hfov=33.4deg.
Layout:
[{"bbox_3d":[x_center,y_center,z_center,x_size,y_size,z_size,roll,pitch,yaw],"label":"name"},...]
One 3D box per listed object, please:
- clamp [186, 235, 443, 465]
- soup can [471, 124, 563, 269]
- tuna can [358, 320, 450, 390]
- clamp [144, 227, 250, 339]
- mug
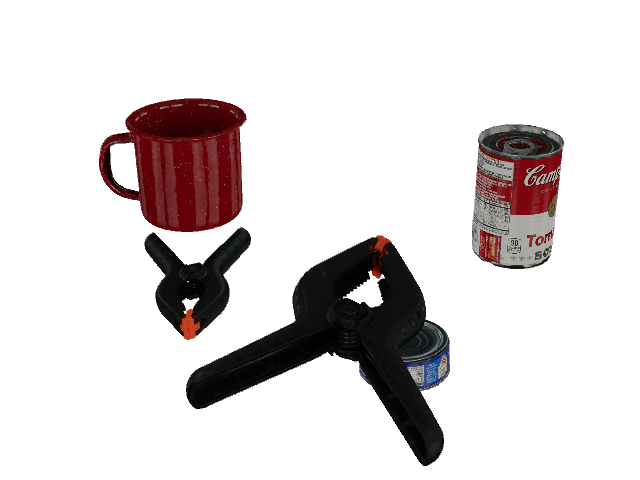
[{"bbox_3d":[0.027,0.067,0.726,0.165,0.036,0.209,17,36,17],"label":"clamp"},{"bbox_3d":[0.160,-0.036,0.878,0.068,0.102,0.068,0,27,0],"label":"soup can"},{"bbox_3d":[0.078,0.105,0.997,0.086,0.034,0.086,-3,25,1],"label":"tuna can"},{"bbox_3d":[-0.129,0.039,1.169,0.120,0.039,0.171,-13,40,-3],"label":"clamp"},{"bbox_3d":[-0.115,-0.058,0.840,0.117,0.081,0.093,-2,26,-3],"label":"mug"}]
